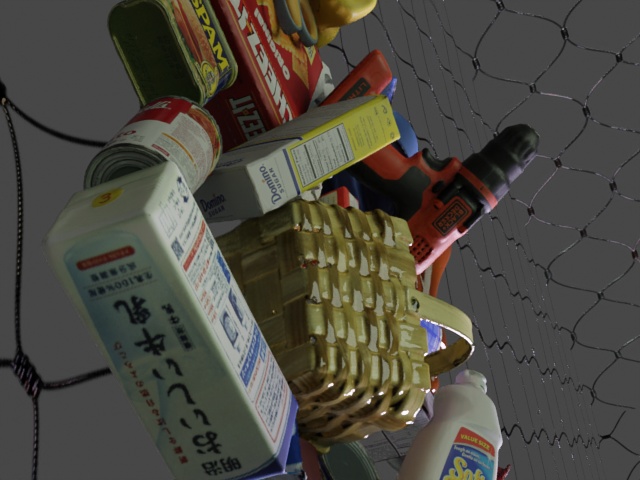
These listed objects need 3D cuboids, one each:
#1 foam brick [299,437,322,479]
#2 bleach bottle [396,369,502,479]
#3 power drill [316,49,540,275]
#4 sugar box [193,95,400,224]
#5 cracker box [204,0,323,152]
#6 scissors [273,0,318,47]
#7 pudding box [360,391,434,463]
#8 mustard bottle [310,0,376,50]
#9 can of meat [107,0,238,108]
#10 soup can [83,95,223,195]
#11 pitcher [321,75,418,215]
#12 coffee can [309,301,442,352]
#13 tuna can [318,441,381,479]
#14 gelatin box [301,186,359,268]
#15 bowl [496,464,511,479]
[{"bbox_3d":[-0.036,0.172,0.773,0.078,0.051,0.053,46,31,-58],"label":"foam brick"},{"bbox_3d":[0.110,0.212,0.949,0.102,0.068,0.250,41,41,-18],"label":"bleach bottle"},{"bbox_3d":[0.091,-0.088,1.005,0.187,0.184,0.057,45,-2,-6],"label":"power drill"},{"bbox_3d":[-0.025,-0.064,0.843,0.175,0.094,0.048,-35,110,-42],"label":"sugar box"},{"bbox_3d":[-0.067,-0.181,0.980,0.213,0.072,0.164,-76,145,-59],"label":"cracker box"},{"bbox_3d":[-0.032,-0.268,1.019,0.096,0.016,0.202,49,29,-55],"label":"scissors"},{"bbox_3d":[0.065,0.167,1.039,0.039,0.090,0.113,-87,154,-46],"label":"pudding box"},{"bbox_3d":[-0.014,-0.248,1.104,0.096,0.058,0.192,60,-23,-5],"label":"mustard bottle"},{"bbox_3d":[-0.114,-0.149,0.825,0.084,0.057,0.102,-63,133,-63],"label":"can of meat"},{"bbox_3d":[-0.110,-0.050,0.718,0.102,0.069,0.068,-69,139,-63],"label":"soup can"},{"bbox_3d":[0.048,-0.092,1.158,0.145,0.149,0.242,61,15,-7],"label":"pitcher"},{"bbox_3d":[0.055,0.079,1.068,0.140,0.103,0.103,41,36,-61],"label":"coffee can"},{"bbox_3d":[0.015,0.200,0.899,0.086,0.034,0.086,45,21,-23],"label":"tuna can"},{"bbox_3d":[-0.006,0.001,0.967,0.030,0.089,0.073,44,33,-42],"label":"gelatin box"},{"bbox_3d":[0.133,0.289,1.114,0.055,0.162,0.162,33,9,14],"label":"bowl"}]
